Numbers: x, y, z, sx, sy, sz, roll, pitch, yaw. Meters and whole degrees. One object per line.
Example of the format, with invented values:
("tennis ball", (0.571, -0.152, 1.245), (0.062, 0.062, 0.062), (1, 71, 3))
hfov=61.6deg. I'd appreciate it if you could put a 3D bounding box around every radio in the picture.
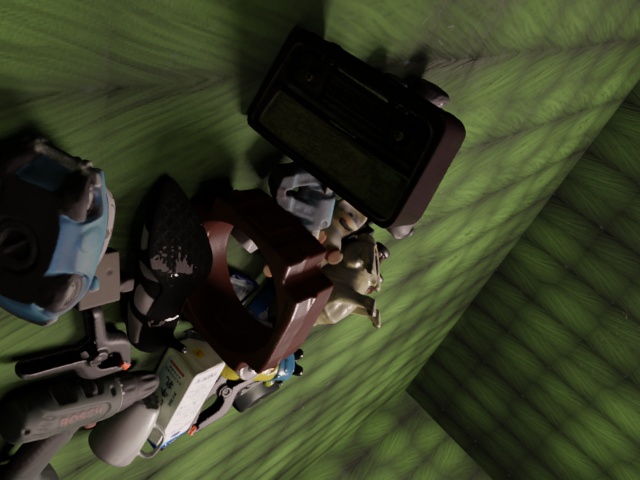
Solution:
("radio", (0.037, -0.127, 0.600), (0.073, 0.230, 0.131), (-8, 132, -59))

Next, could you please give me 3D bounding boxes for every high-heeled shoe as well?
("high-heeled shoe", (-0.210, 0.035, 0.683), (0.086, 0.145, 0.248), (-11, 110, -43))

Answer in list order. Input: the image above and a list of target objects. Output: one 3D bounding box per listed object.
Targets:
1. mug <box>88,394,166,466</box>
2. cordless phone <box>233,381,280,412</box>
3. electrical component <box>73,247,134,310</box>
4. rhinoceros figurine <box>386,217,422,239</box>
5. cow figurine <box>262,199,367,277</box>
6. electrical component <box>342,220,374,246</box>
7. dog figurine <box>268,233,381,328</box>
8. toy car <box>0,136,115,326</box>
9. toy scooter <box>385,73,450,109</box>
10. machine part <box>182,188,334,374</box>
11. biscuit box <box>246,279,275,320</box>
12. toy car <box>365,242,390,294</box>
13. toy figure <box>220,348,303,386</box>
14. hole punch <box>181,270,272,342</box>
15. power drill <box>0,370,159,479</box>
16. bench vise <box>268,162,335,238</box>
("mug", (-0.302, 0.306, 0.878), (0.107, 0.109, 0.081), (-54, -167, 6))
("cordless phone", (-0.143, 0.247, 1.103), (0.146, 0.089, 0.184), (-24, 136, -38))
("electrical component", (-0.264, 0.047, 0.608), (0.102, 0.045, 0.078), (-22, 118, -47))
("rhinoceros figurine", (0.121, -0.082, 0.966), (0.112, 0.073, 0.190), (-56, 137, -24))
("cow figurine", (-0.002, -0.003, 0.890), (0.195, 0.085, 0.127), (-38, -161, 11))
("electrical component", (0.061, -0.020, 1.004), (0.119, 0.075, 0.047), (-30, 152, -40))
("dog figurine", (0.005, 0.074, 0.920), (0.121, 0.191, 0.172), (71, 21, -53))
("toy car", (-0.242, -0.013, 0.493), (0.103, 0.109, 0.161), (-47, 161, -75))
("toy scooter", (0.118, -0.185, 0.834), (0.184, 0.075, 0.135), (-10, 138, -49))
("machine part", (-0.092, 0.050, 0.695), (0.087, 0.201, 0.201), (-19, 144, -51))
("biscuit box", (-0.056, 0.090, 0.996), (0.202, 0.059, 0.062), (-49, 156, 6))
("toy car", (0.093, 0.074, 1.074), (0.089, 0.053, 0.202), (-40, 159, -16))
("toy figure", (-0.109, 0.223, 0.979), (0.089, 0.082, 0.180), (-32, 152, 26))
("hole punch", (-0.152, 0.111, 0.863), (0.116, 0.092, 0.142), (-19, 163, 12))
("power drill", (-0.359, 0.277, 0.767), (0.207, 0.086, 0.232), (-48, 157, 13))
("bench vise", (0.058, -0.092, 0.741), (0.241, 0.129, 0.223), (5, 100, -17))
